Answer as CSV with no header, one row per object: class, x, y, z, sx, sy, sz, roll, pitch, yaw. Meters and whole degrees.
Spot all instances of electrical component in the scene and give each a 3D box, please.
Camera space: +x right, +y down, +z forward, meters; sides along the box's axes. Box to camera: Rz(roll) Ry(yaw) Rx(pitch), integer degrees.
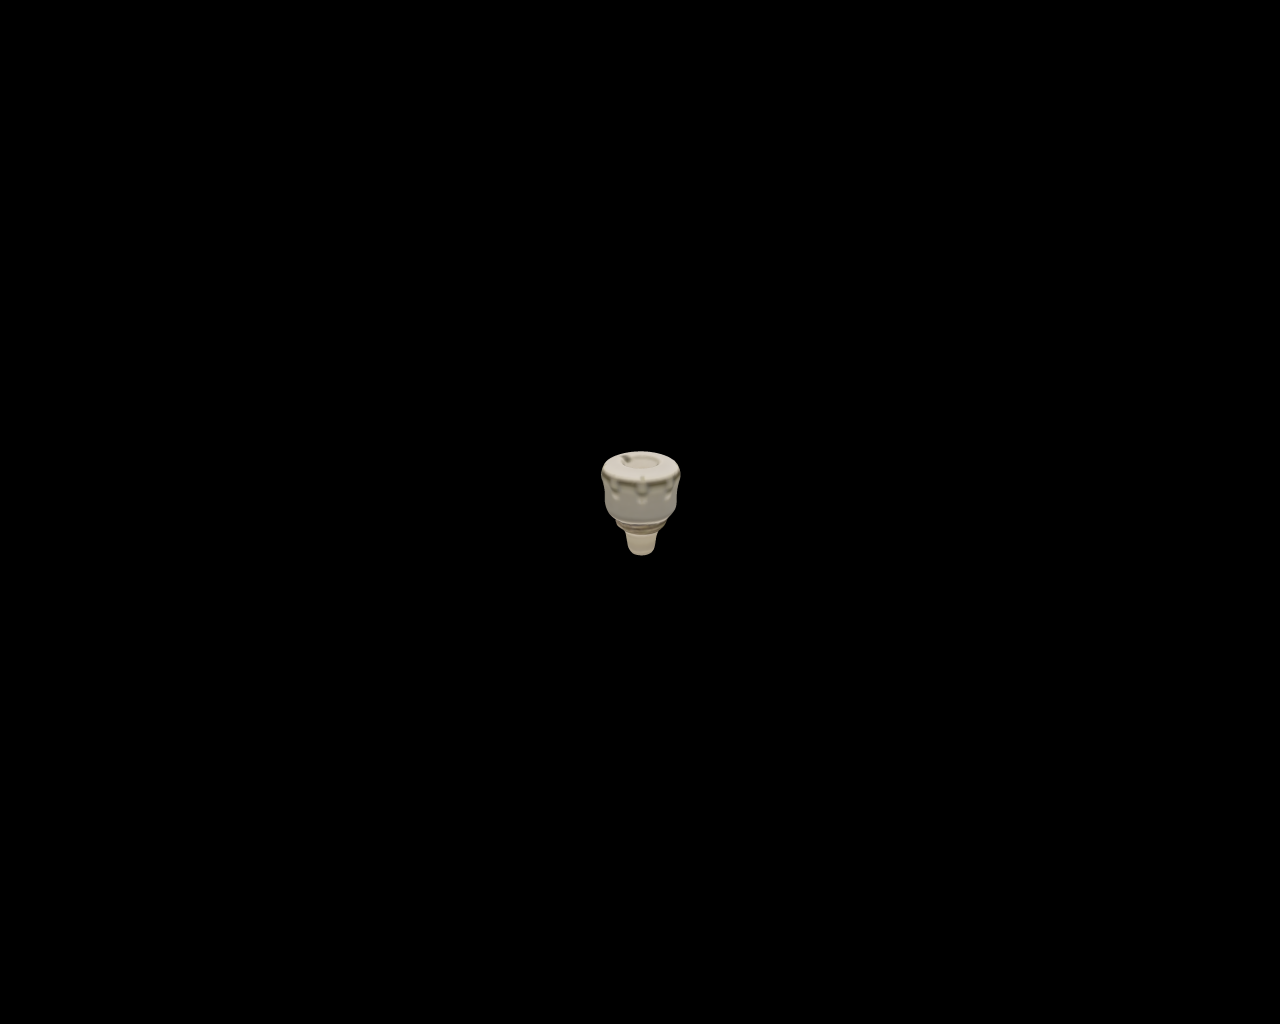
electrical component,0.001,-0.003,0.650,0.048,0.062,0.048,0,23,0
